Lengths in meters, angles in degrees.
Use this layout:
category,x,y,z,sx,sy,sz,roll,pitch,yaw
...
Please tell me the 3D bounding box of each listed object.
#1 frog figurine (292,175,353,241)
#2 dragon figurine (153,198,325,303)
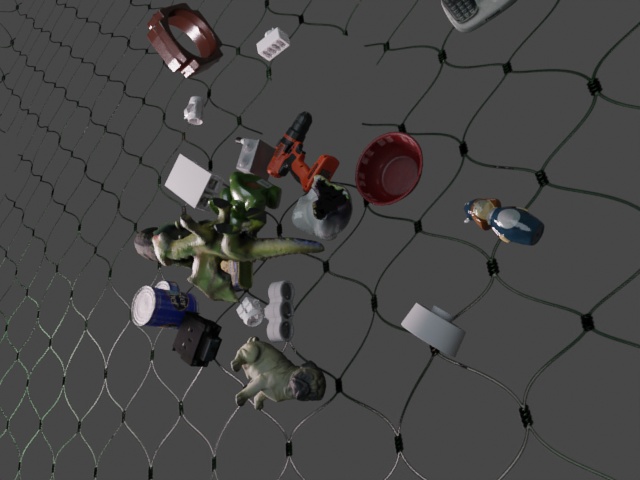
category,x,y,z,sx,sy,sz,roll,pitch,yaw
frog figurine,0.004,-0.059,1.167,0.123,0.139,0.156,-11,-23,-22
dragon figurine,-0.210,0.046,1.213,0.411,0.237,0.125,19,32,5
